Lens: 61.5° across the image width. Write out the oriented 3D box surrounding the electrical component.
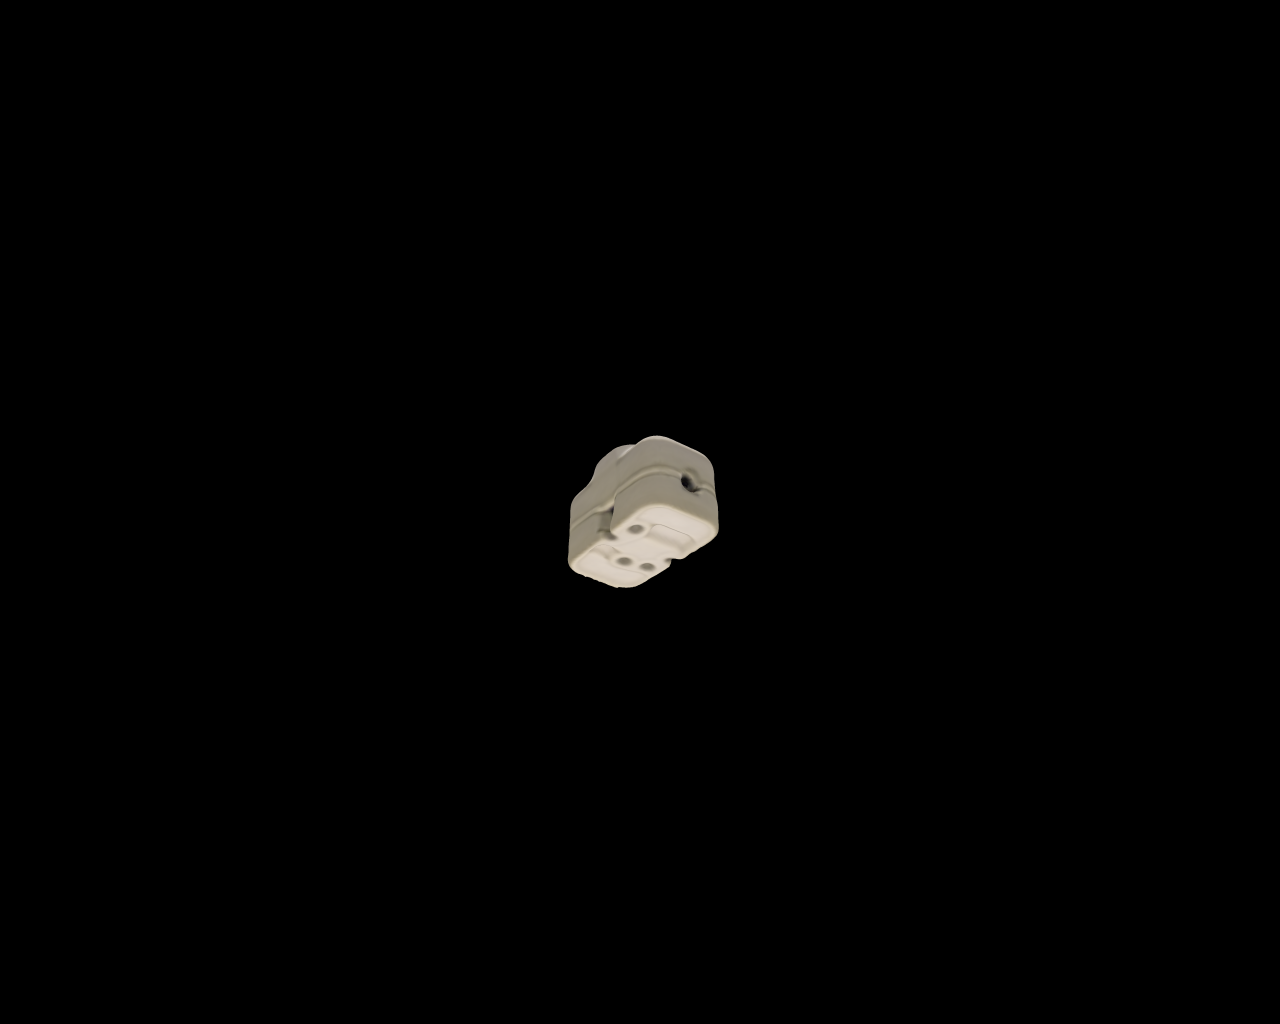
[{"bbox_3d":[0.001,-0.003,0.650,0.054,0.059,0.095,22,-39,-30],"label":"electrical component"}]
